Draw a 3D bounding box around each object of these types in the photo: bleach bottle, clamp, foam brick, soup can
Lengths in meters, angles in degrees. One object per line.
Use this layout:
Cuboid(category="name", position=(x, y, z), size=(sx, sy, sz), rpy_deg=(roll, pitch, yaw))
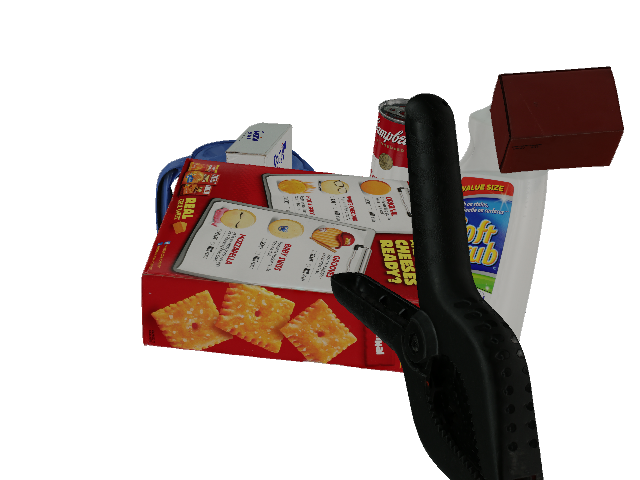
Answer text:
Cuboid(category="bleach bottle", position=(0.142, -0.021, 0.922), size=(0.103, 0.251, 0.067), rpy_deg=(27, 36, 35))
Cuboid(category="clamp", position=(0.064, 0.040, 0.543), size=(0.036, 0.165, 0.210), rpy_deg=(-5, 46, -22))
Cuboid(category="foam brick", position=(0.160, -0.082, 0.727), size=(0.078, 0.051, 0.053), rpy_deg=(-4, -23, 0))
Cuboid(category="soup can", position=(0.090, -0.094, 1.154), size=(0.068, 0.102, 0.068), rpy_deg=(5, 29, -3))

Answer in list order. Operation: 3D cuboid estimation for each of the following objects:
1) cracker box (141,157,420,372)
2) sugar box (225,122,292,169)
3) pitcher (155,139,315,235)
Cuboid(category="cracker box", position=(-0.011, 0.017, 0.788), size=(0.213, 0.072, 0.164), rpy_deg=(6, 33, 1))
Cuboid(category="sugar box", position=(-0.057, -0.016, 1.019), size=(0.048, 0.176, 0.093), rpy_deg=(4, 24, 13))
Cuboid(category="pitcher", position=(-0.103, 0.008, 1.277), size=(0.149, 0.243, 0.144), rpy_deg=(21, 27, 31))
